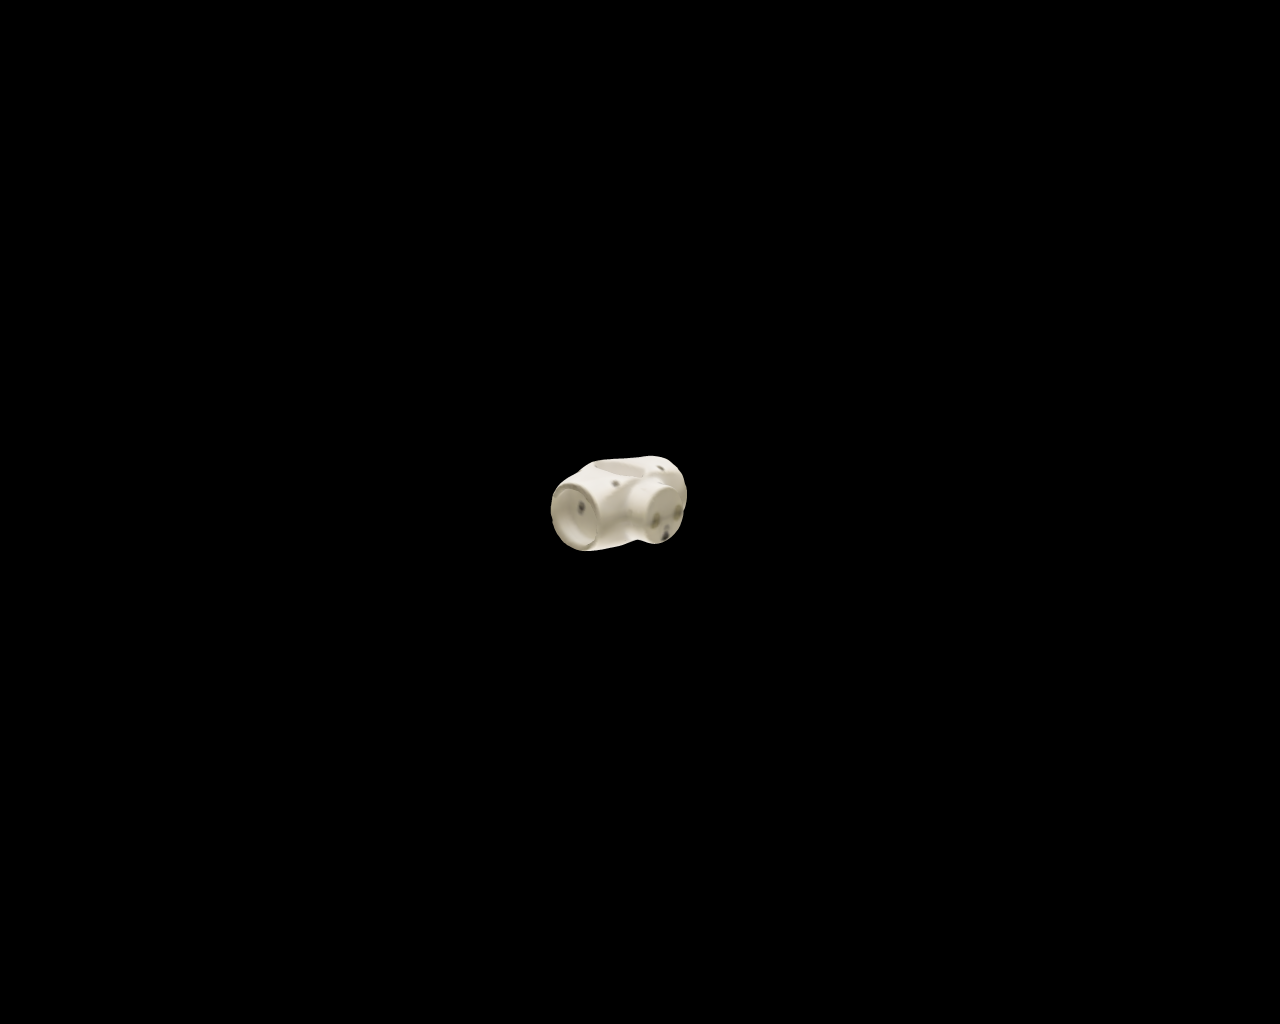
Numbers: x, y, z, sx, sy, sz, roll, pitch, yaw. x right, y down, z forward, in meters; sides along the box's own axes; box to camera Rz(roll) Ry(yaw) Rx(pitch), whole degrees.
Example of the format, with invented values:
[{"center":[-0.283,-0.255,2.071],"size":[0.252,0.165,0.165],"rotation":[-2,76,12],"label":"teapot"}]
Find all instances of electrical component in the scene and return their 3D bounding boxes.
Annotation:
[{"center":[0.001,-0.003,0.650],"size":[0.079,0.043,0.077],"rotation":[18,26,41],"label":"electrical component"}]
